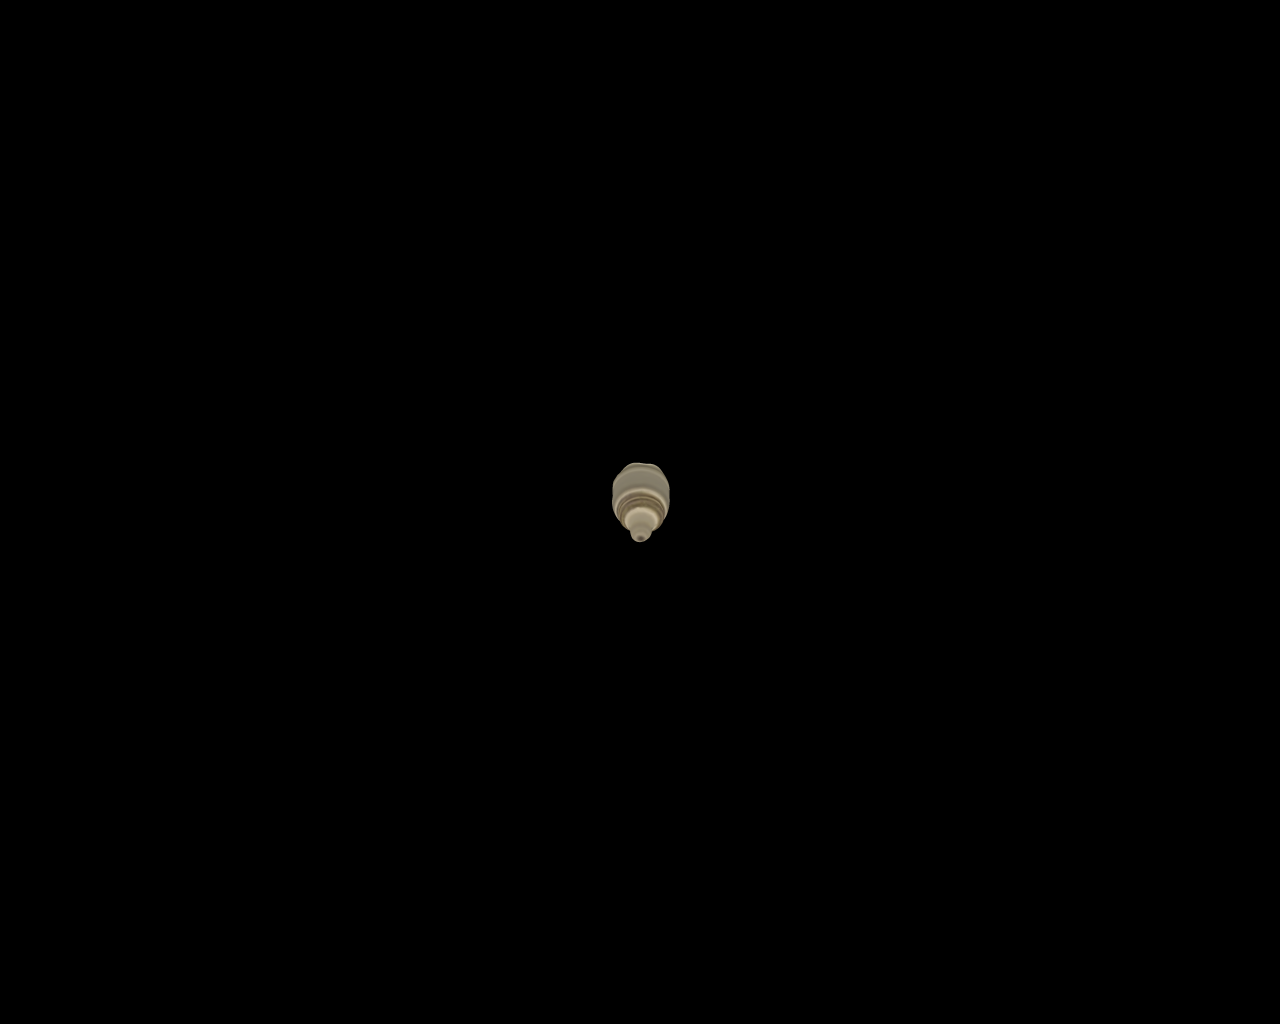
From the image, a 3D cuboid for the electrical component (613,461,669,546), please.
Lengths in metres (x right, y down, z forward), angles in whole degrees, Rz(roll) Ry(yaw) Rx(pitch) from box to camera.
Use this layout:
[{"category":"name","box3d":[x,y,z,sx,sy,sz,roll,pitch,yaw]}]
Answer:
[{"category":"electrical component","box3d":[0.001,-0.003,0.650,0.035,0.035,0.061,0,37,0]}]
